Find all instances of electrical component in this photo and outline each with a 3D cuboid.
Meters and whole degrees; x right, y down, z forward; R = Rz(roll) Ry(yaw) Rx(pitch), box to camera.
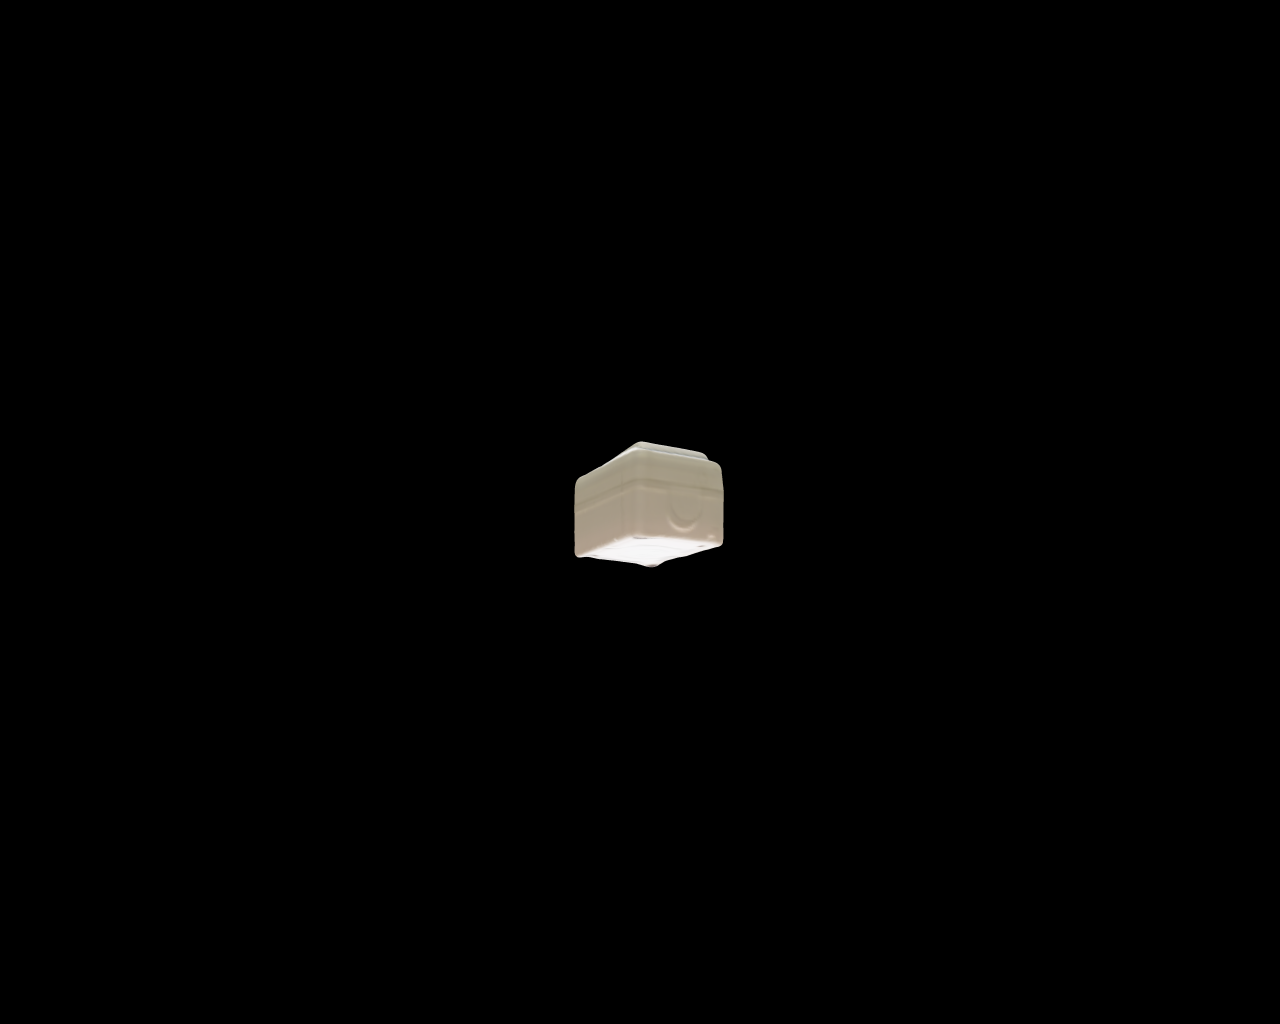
[{"bbox_3d":[0.001,-0.003,0.650,0.062,0.061,0.096,8,-16,-31],"label":"electrical component"}]
